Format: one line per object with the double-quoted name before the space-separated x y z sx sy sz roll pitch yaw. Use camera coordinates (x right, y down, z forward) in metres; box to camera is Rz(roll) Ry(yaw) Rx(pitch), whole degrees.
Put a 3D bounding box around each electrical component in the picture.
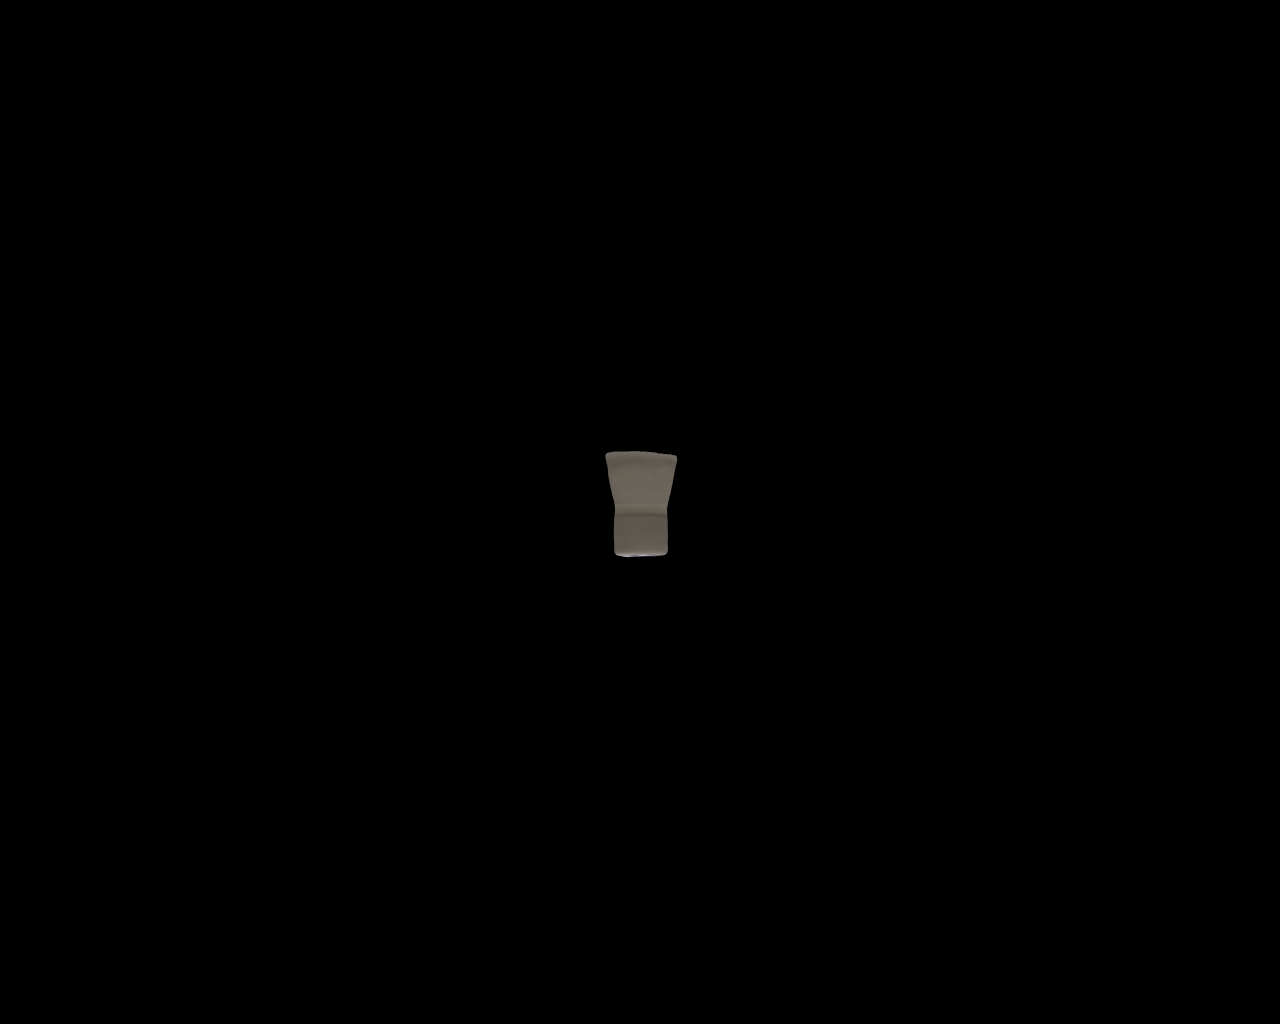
"electrical component" 0.001 -0.003 0.650 0.044 0.065 0.044 0 -4 0
